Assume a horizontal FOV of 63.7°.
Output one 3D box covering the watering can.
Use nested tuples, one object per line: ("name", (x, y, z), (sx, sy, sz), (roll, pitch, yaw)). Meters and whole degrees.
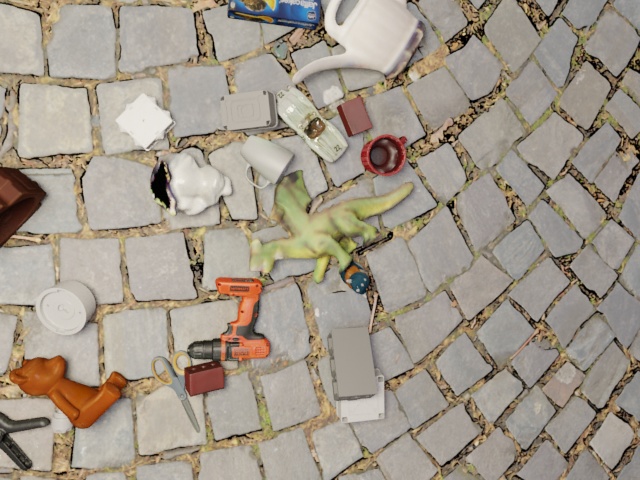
("watering can", (0.100, -0.440, 1.146), (0.223, 0.104, 0.350), (32, 81, -12))

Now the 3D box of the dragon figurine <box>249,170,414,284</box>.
("dragon figurine", (0.004, -0.059, 1.168), (0.242, 0.121, 0.414), (44, 76, -3))

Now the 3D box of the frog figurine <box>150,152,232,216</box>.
("frog figurine", (-0.278, -0.124, 1.115), (0.161, 0.121, 0.137), (-20, 91, -45))
